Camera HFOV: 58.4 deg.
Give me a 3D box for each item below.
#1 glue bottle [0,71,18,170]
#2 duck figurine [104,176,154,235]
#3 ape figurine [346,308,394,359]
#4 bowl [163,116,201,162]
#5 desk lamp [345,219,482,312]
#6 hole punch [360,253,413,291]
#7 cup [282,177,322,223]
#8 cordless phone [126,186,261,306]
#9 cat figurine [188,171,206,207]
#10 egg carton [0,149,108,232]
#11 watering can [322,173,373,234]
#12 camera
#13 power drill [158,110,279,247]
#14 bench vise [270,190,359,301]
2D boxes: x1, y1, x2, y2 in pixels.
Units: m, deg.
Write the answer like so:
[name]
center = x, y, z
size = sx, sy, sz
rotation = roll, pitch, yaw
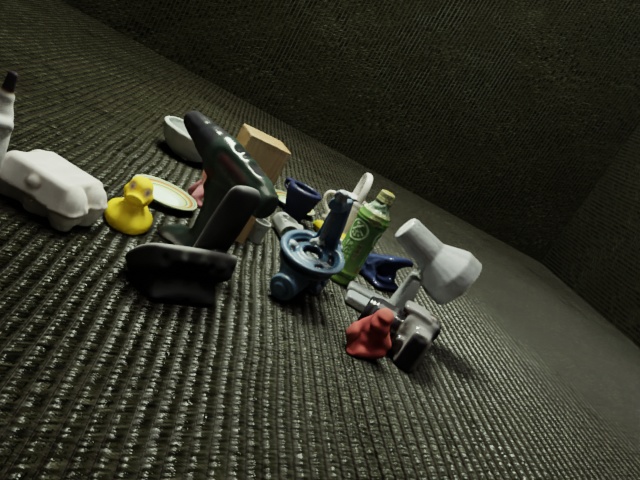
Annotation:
[glue bottle]
center = -0.442, -0.148, 0.774
size = 0.078, 0.173, 0.037
rotation = 40, 18, 33
[duck figurine]
center = -0.301, -0.065, 0.939
size = 0.078, 0.086, 0.104
rotation = 26, 16, -14
[ape figurine]
center = 0.091, 0.154, 0.964
size = 0.077, 0.092, 0.076
rotation = 33, 15, 11
[bowl]
center = -0.335, -0.249, 1.478
size = 0.167, 0.074, 0.167
rotation = 28, 15, -8
[desk lamp]
center = 0.189, 0.077, 1.162
size = 0.203, 0.213, 0.118
rotation = 29, 15, -3
[hole punch]
center = 0.153, 0.060, 1.381
size = 0.109, 0.091, 0.100
rotation = 12, 24, -50
[cup]
center = -0.065, -0.100, 1.474
size = 0.117, 0.095, 0.092
rotation = 39, 17, 29
[cordless phone]
center = -0.172, -0.007, 0.808
size = 0.094, 0.185, 0.148
rotation = 41, 19, 35
[cat figurine]
center = -0.203, -0.118, 1.230
size = 0.128, 0.117, 0.067
rotation = 20, 18, -34
[egg carton]
center = -0.392, -0.076, 0.835
size = 0.150, 0.069, 0.107
rotation = 32, 15, 4
[watering can]
center = 0.097, -0.092, 1.560
size = 0.173, 0.194, 0.100
rotation = 21, 18, -30
[camera]
center = 0.147, 0.152, 1.060
size = 0.136, 0.101, 0.143
rotation = 32, 15, 7
[power drill]
center = -0.185, -0.079, 0.968
size = 0.229, 0.208, 0.076
rotation = 36, 16, 19
[bench vise]
center = -0.001, -0.002, 1.045
size = 0.121, 0.219, 0.207
rotation = 30, 15, -3
